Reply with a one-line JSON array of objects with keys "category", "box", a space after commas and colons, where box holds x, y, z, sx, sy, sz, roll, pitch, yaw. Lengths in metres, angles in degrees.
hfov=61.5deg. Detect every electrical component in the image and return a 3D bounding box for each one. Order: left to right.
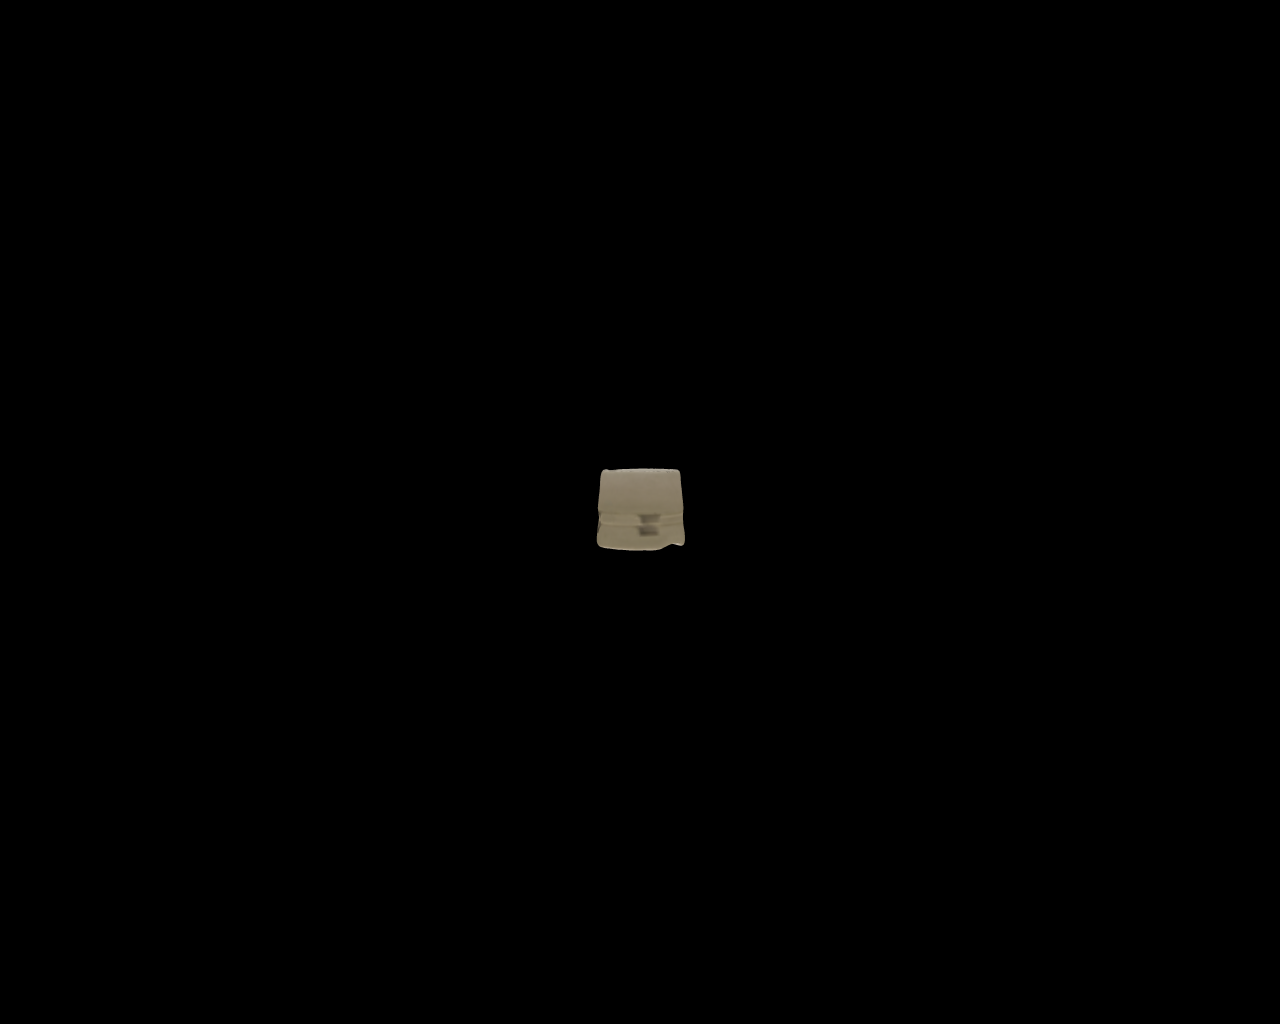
[{"category": "electrical component", "box": [0.001, -0.003, 0.650, 0.055, 0.047, 0.055, 0, 5, 0]}]
